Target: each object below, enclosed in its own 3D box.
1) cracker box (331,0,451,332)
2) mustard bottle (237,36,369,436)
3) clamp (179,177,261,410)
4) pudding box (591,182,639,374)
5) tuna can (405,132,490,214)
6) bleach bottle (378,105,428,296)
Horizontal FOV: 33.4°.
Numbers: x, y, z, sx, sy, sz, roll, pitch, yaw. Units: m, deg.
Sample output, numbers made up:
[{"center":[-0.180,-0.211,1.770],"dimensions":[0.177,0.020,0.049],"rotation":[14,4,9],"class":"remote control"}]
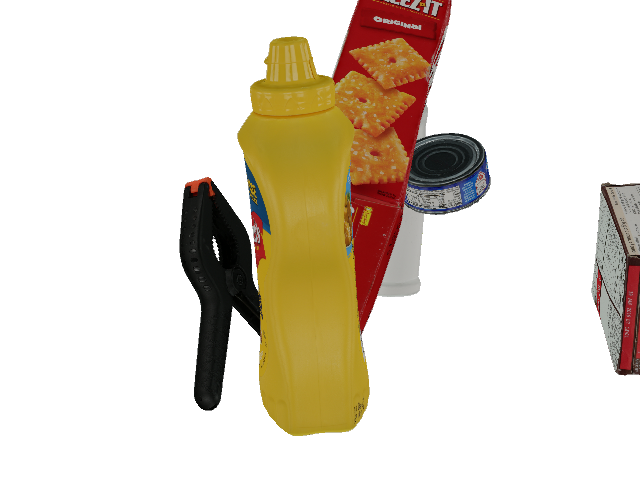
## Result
[{"center":[0.028,-0.053,0.740],"dimensions":[0.072,0.213,0.164],"rotation":[17,-40,1],"class":"cracker box"},{"center":[-0.009,-0.006,0.539],"dimensions":[0.058,0.192,0.096],"rotation":[-4,19,-2],"class":"mustard bottle"},{"center":[-0.085,0.044,1.024],"dimensions":[0.036,0.210,0.164],"rotation":[-12,-1,29],"class":"clamp"},{"center":[0.210,0.023,0.713],"dimensions":[0.039,0.090,0.113],"rotation":[0,28,4],"class":"pudding box"},{"center":[0.112,-0.063,0.986],"dimensions":[0.086,0.034,0.086],"rotation":[-10,37,8],"class":"tuna can"},{"center":[0.088,-0.068,1.243],"dimensions":[0.068,0.251,0.103],"rotation":[-2,23,-22],"class":"bleach bottle"}]
